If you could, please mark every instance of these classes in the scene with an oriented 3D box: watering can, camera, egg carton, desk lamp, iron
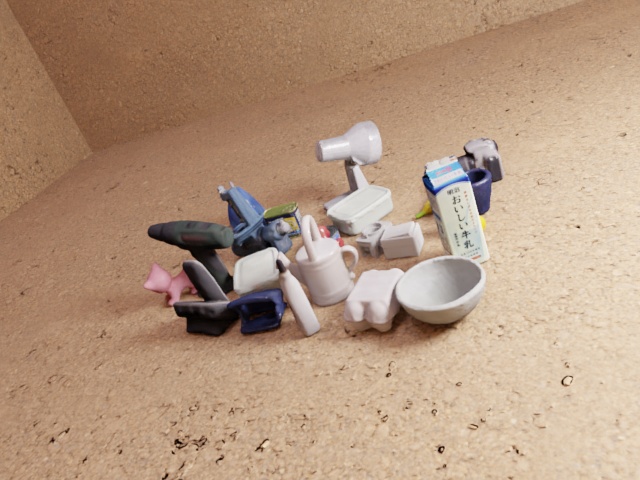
[{"bbox_3d":[-0.010,0.040,1.226,0.173,0.194,0.100,-24,26,-3],"label":"watering can"},{"bbox_3d":[0.393,-0.208,1.492,0.136,0.101,0.143,-18,27,9],"label":"camera"},{"bbox_3d":[0.115,0.116,1.129,0.107,0.069,0.150,-5,31,31],"label":"egg carton"},{"bbox_3d":[0.084,-0.202,1.588,0.203,0.214,0.117,-29,27,-14],"label":"desk lamp"},{"bbox_3d":[-0.209,-0.083,1.668,0.119,0.142,0.257,-28,27,-12],"label":"iron"}]

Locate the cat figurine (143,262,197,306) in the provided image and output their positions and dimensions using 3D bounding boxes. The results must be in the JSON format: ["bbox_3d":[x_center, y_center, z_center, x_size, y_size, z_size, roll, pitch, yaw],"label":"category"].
[{"bbox_3d":[-0.389,0.104,1.480,0.128,0.118,0.067,-30,27,-16],"label":"cat figurine"}]

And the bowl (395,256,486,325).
[{"bbox_3d":[0.228,0.104,1.060,0.167,0.075,0.167,-17,27,9],"label":"bowl"}]

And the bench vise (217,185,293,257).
[{"bbox_3d":[-0.172,-0.055,1.499,0.207,0.220,0.121,-12,28,20],"label":"bench vise"}]

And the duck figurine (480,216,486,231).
[{"bbox_3d":[0.313,-0.052,1.277,0.104,0.086,0.078,3,36,41],"label":"duck figurine"}]

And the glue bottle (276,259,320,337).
[{"bbox_3d":[-0.053,0.110,1.151,0.037,0.173,0.078,-29,27,-13],"label":"glue bottle"}]

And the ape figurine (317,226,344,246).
[{"bbox_3d":[0.013,0.005,1.390,0.077,0.092,0.076,3,36,41],"label":"ape figurine"}]

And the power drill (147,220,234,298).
[{"bbox_3d":[-0.302,0.040,1.431,0.229,0.209,0.076,-8,30,26],"label":"power drill"}]

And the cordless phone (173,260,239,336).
[{"bbox_3d":[-0.276,0.118,1.291,0.147,0.185,0.094,-5,31,30],"label":"cordless phone"}]

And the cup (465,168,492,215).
[{"bbox_3d":[0.353,-0.109,1.343,0.092,0.095,0.117,-33,28,-20],"label":"cup"}]

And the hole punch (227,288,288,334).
[{"bbox_3d":[-0.137,0.140,1.252,0.108,0.091,0.101,-13,28,17],"label":"hole punch"}]
